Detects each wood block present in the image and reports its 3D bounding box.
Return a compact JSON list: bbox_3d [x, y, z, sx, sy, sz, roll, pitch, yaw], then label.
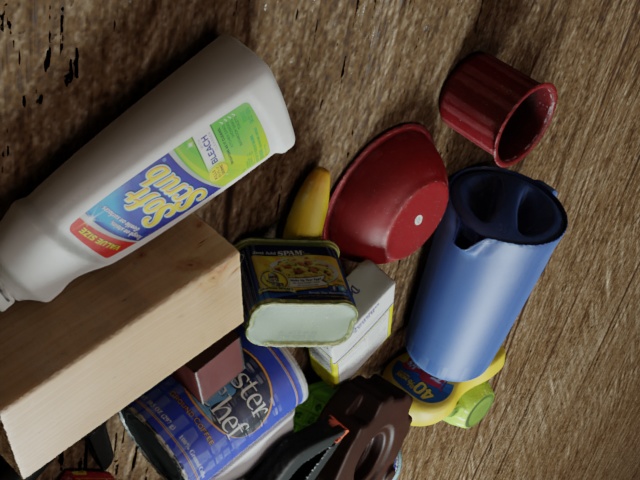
[{"bbox_3d":[-0.164,0.065,0.786,0.205,0.090,0.091,-35,147,-28],"label":"wood block"}]

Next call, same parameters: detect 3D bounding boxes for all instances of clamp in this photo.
[{"bbox_3d":[-0.208,0.151,0.871,0.120,0.039,0.172,-27,146,-45],"label":"clamp"},{"bbox_3d":[-0.055,0.246,1.042,0.209,0.036,0.164,-44,153,-16],"label":"clamp"}]

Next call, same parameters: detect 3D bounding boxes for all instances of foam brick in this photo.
[{"bbox_3d":[-0.108,0.089,0.904,0.053,0.078,0.051,-39,147,-25],"label":"foam brick"}]

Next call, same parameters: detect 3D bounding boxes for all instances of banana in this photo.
[{"bbox_3d":[-0.014,0.017,1.003,0.198,0.037,0.069,90,25,-51],"label":"banana"}]

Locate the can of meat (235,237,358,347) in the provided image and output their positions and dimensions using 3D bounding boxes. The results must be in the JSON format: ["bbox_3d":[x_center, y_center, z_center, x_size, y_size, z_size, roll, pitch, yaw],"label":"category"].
[{"bbox_3d":[-0.024,0.046,0.926,0.102,0.084,0.057,2,128,-18],"label":"can of meat"}]

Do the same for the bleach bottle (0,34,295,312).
[{"bbox_3d":[-0.135,-0.033,0.749,0.250,0.068,0.102,-41,148,-14],"label":"bleach bottle"}]

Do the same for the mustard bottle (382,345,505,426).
[{"bbox_3d":[0.133,0.173,1.315,0.191,0.096,0.058,-37,148,-24],"label":"mustard bottle"}]

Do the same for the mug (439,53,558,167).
[{"bbox_3d":[0.179,-0.131,1.058,0.117,0.082,0.093,3,120,-55],"label":"mug"}]

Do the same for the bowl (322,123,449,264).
[{"bbox_3d":[0.076,-0.032,1.052,0.161,0.055,0.162,-35,147,-28],"label":"bowl"}]

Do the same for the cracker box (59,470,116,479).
[{"bbox_3d":[-0.186,0.329,0.918,0.164,0.214,0.072,-55,149,5],"label":"cracker box"}]

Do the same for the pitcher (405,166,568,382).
[{"bbox_3d":[0.185,0.042,1.219,0.149,0.145,0.243,7,131,-11],"label":"pitcher"}]

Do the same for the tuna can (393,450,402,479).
[{"bbox_3d":[0.058,0.275,1.333,0.086,0.086,0.033,-54,152,3],"label":"tuna can"}]

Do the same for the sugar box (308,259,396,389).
[{"bbox_3d":[0.031,0.090,1.097,0.093,0.048,0.176,-45,162,-15],"label":"sugar box"}]

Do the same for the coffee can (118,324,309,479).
[{"bbox_3d":[-0.095,0.146,0.957,0.140,0.103,0.103,-37,148,-24],"label":"coffee can"}]
